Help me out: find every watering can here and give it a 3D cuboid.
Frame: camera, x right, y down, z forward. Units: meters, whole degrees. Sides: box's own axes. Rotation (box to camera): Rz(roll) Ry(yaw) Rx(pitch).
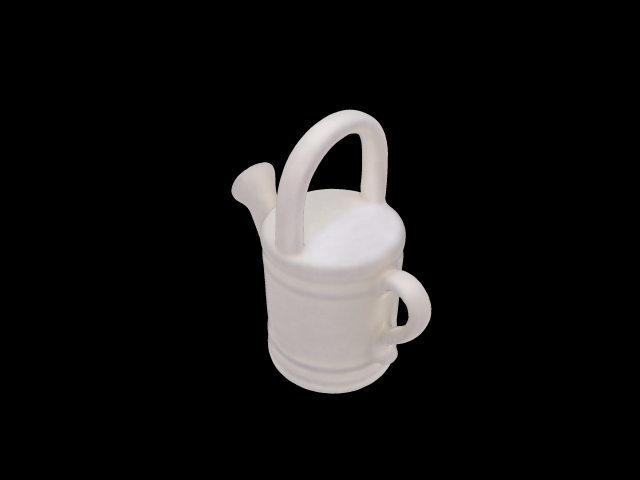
[{"bbox_3d":[0.002,0.002,0.399,0.172,0.194,0.101,15,38,20],"label":"watering can"}]
